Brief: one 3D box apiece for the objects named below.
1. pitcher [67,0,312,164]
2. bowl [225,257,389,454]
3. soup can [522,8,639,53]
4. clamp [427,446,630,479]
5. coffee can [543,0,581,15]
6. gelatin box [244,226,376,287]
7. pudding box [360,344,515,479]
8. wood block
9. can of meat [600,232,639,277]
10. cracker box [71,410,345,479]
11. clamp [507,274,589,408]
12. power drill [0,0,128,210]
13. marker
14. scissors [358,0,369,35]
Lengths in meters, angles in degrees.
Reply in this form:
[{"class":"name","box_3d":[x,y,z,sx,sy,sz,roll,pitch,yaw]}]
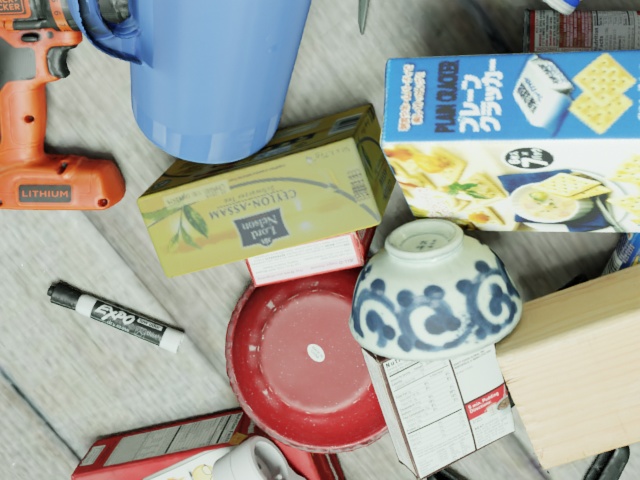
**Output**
[{"class":"pitcher","box_3d":[-0.073,-0.163,0.681,0.149,0.145,0.243,16,139,1]},{"class":"bowl","box_3d":[0.002,0.085,0.816,0.162,0.055,0.162,-1,85,6]},{"class":"soup can","box_3d":[0.188,-0.121,0.720,0.102,0.068,0.068,3,113,10]},{"class":"clamp","box_3d":[0.201,0.254,0.890,0.165,0.036,0.210,-20,109,18]},{"class":"coffee can","box_3d":[0.168,-0.226,0.661,0.103,0.102,0.140,41,114,-7]},{"class":"gelatin box","box_3d":[-0.005,0.001,0.808,0.089,0.073,0.030,-13,108,17]},{"class":"pudding box","box_3d":[0.089,0.109,0.784,0.090,0.039,0.113,-24,113,-12]},{"class":"wood block","box_3d":[0.231,0.069,0.715,0.206,0.090,0.091,-20,102,16]},{"class":"can of meat","box_3d":[0.256,0.037,0.778,0.102,0.057,0.084,23,113,2]},{"class":"cracker box","box_3d":[-0.083,0.236,0.923,0.214,0.072,0.164,-14,109,16]},{"class":"clamp","box_3d":[0.139,0.080,0.827,0.120,0.039,0.171,14,117,24]},{"class":"power drill","box_3d":[-0.195,-0.117,0.810,0.184,0.057,0.188,1,111,10]},{"class":"marker","box_3d":[-0.173,0.065,0.899,0.121,0.020,0.020,22,115,3]},{"class":"scissors","box_3d":[0.025,-0.247,0.724,0.096,0.016,0.202,50,144,28]}]
